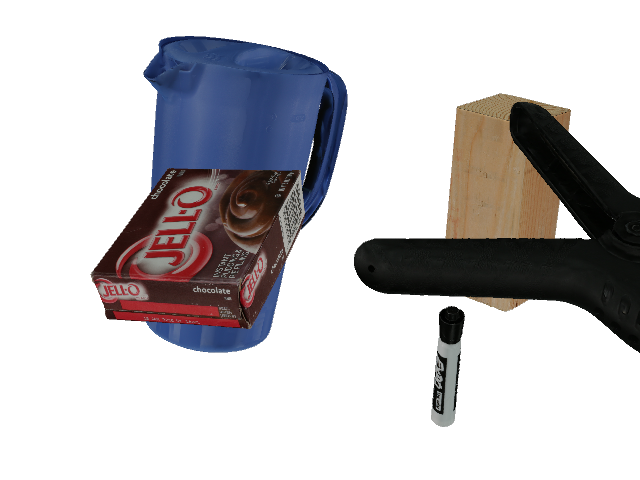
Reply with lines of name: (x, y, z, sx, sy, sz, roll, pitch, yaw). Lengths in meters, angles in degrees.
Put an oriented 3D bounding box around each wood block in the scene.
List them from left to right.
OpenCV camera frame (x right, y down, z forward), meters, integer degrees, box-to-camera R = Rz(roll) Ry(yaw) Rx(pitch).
wood block: (0.198, -0.042, 1.145, 0.090, 0.206, 0.090, 21, 28, 37)

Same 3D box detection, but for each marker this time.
marker: (0.096, 0.096, 0.806, 0.020, 0.121, 0.020, -1, 41, 0)

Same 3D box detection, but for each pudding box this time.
pudding box: (-0.066, 0.001, 0.617, 0.090, 0.039, 0.113, 3, 35, 18)

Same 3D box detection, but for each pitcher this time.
pitcher: (-0.068, -0.039, 0.870, 0.149, 0.243, 0.145, 11, 19, 3)

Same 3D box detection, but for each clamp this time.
clamp: (0.131, 0.011, 0.487, 0.210, 0.036, 0.164, 31, 49, 31)
